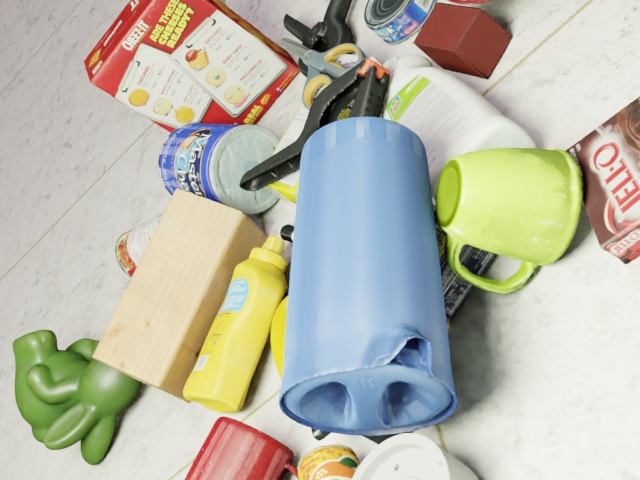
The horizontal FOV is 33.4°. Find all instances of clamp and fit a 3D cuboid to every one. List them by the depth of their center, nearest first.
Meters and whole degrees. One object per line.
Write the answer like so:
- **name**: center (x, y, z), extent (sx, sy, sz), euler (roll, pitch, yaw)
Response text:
- **clamp**: center (0.006, -0.086, 1.088), extent (0.210, 0.036, 0.165), euler (-51, 44, 20)
- **clamp**: center (0.012, -0.256, 1.298), extent (0.120, 0.039, 0.171), euler (-44, 42, 29)

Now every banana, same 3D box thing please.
- **banana**: center (-0.013, 0.112, 1.029), extent (0.070, 0.037, 0.198), euler (-42, 37, 22)

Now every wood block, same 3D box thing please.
- **wood block**: center (-0.150, 0.061, 1.174), extent (0.090, 0.090, 0.206), euler (20, 77, 22)

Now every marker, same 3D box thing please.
- **marker**: center (-0.007, 0.001, 1.129), extent (0.121, 0.020, 0.020), euler (19, 78, 57)

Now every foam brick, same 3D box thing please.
- **foam brick**: center (0.142, -0.201, 1.070), extent (0.051, 0.053, 0.078), euler (-58, 34, -1)

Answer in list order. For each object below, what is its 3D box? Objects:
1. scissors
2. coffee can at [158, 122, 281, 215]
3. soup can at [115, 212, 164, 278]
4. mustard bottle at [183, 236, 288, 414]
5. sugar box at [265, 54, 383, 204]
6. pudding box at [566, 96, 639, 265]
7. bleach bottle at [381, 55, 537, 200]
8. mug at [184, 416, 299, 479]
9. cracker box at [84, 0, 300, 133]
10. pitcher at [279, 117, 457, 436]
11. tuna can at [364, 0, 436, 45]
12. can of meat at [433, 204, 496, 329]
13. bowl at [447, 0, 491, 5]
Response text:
- **scissors**: center (-0.016, -0.191, 1.222), extent (0.202, 0.016, 0.096), euler (18, 75, 57)
- **coffee can**: center (-0.116, -0.087, 1.267), extent (0.141, 0.102, 0.103), euler (11, 72, 56)
- **soup can**: center (-0.198, 0.003, 1.331), extent (0.102, 0.068, 0.068), euler (-27, 44, 38)
- **mustard bottle**: center (-0.079, 0.084, 1.116), extent (0.096, 0.058, 0.191), euler (-23, 43, 66)
- **sugar box**: center (0.006, -0.123, 1.191), extent (0.176, 0.048, 0.093), euler (-58, 33, -7)
- **pudding box**: center (0.246, -0.050, 0.822), extent (0.090, 0.039, 0.113), euler (-38, 37, 29)
- **bleach bottle**: center (0.114, -0.123, 1.035), extent (0.103, 0.068, 0.251), euler (-46, 32, 15)
- **mug**: center (-0.065, 0.218, 0.975), extent (0.117, 0.093, 0.081), euler (19, 71, 25)
- **cracker box**: center (-0.157, -0.216, 1.323), extent (0.164, 0.213, 0.072), euler (-49, 37, 13)
- **pitcher**: center (0.031, 0.031, 0.863), extent (0.149, 0.145, 0.243), euler (-11, 57, 19)
- **tuna can**: center (0.090, -0.267, 1.209), extent (0.086, 0.033, 0.086), euler (-33, 40, 33)
- **can of meat**: center (0.098, 0.018, 0.944), extent (0.084, 0.057, 0.102), euler (-56, 33, 0)
- **bowl**: center (0.182, -0.303, 1.055), extent (0.162, 0.055, 0.162), euler (-24, 33, 17)
